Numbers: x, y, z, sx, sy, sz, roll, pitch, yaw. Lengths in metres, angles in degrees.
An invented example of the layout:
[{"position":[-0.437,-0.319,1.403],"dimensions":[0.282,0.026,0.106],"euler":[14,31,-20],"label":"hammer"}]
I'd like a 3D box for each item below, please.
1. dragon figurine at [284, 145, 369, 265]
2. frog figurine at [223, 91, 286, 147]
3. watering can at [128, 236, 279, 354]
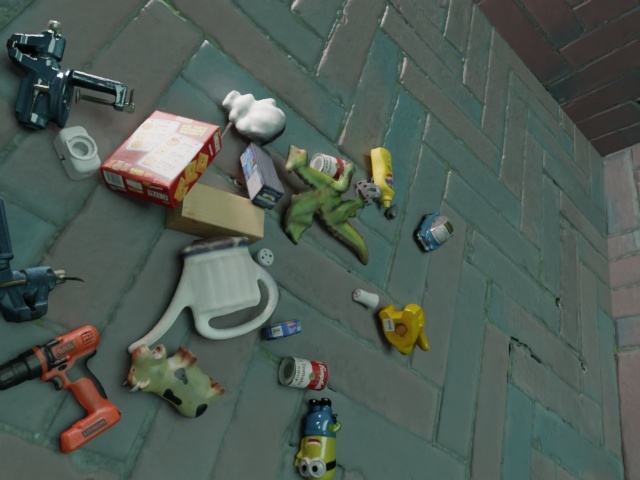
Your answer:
[{"position":[0.004,-0.071,1.411],"dimensions":[0.245,0.123,0.405],"euler":[-23,108,-23],"label":"dragon figurine"},{"position":[-0.168,-0.328,1.346],"dimensions":[0.139,0.123,0.157],"euler":[-44,117,-23],"label":"frog figurine"},{"position":[-0.248,0.108,1.107],"dimensions":[0.349,0.103,0.226],"euler":[-9,81,-35],"label":"watering can"}]
